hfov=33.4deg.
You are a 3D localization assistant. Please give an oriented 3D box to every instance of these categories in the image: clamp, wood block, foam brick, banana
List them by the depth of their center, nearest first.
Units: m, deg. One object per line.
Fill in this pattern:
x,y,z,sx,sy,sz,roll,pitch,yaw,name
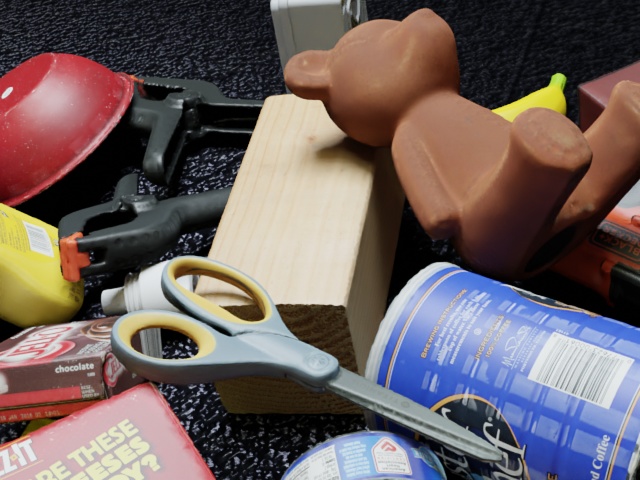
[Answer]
-0.005,0.001,0.667,0.090,0.091,0.206,-2,41,14,wood block
-0.129,-0.014,0.732,0.120,0.039,0.171,3,16,33,clamp
0.224,-0.088,0.734,0.078,0.053,0.051,-24,40,-10,foam brick
0.097,-0.073,0.771,0.197,0.037,0.069,-15,22,-4,banana
-0.094,-0.098,0.842,0.164,0.036,0.210,-15,27,-26,clamp

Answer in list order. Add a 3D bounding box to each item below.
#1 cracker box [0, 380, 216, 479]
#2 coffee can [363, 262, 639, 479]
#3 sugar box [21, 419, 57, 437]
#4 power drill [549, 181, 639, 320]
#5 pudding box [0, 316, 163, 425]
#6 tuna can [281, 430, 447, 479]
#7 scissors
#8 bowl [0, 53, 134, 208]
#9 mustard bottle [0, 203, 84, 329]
-0.093,0.183,0.443,0.164,0.072,0.214,-22,51,-26,cracker box
0.107,0.079,0.530,0.140,0.103,0.102,19,49,33,coffee can
-0.144,0.174,0.537,0.093,0.048,0.176,4,41,20,sugar box
0.235,-0.029,0.624,0.185,0.057,0.187,28,70,30,power drill
-0.149,0.074,0.624,0.090,0.039,0.113,-7,5,8,pudding box
0.022,0.131,0.507,0.086,0.086,0.034,-14,38,0,tuna can
-0.020,0.067,0.507,0.096,0.016,0.202,-27,47,-36,scissors
-0.226,-0.096,0.836,0.162,0.055,0.162,-26,33,18,bowl
-0.242,-0.006,0.671,0.058,0.191,0.096,-47,42,15,mustard bottle
